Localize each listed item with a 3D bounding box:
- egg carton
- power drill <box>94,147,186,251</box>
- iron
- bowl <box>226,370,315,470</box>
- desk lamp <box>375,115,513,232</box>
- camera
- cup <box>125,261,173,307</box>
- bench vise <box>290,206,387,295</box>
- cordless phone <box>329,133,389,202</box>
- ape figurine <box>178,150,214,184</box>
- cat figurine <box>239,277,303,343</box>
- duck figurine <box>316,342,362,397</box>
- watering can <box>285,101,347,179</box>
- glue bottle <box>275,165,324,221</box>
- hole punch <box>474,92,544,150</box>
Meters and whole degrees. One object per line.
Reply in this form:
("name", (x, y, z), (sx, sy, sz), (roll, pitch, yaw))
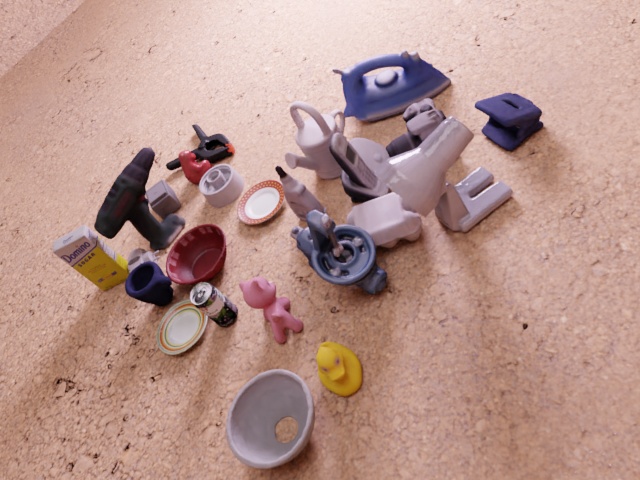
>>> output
("egg carton", (0.126, -0.032, 1.135), (0.150, 0.070, 0.107), (-20, 49, 15))
("power drill", (-0.426, -0.080, 1.386), (0.075, 0.209, 0.230), (21, 69, 39))
("iron", (0.160, -0.377, 1.324), (0.257, 0.142, 0.118), (-14, 51, 20))
("bowl", (-0.073, 0.314, 0.984), (0.167, 0.075, 0.167), (-15, 51, 19))
("desk lamp", (0.222, -0.111, 1.040), (0.203, 0.214, 0.117), (-38, 47, -1))
("camera", (0.202, -0.220, 1.211), (0.136, 0.101, 0.143), (-27, 48, 9))
("cup", (-0.364, 0.107, 1.289), (0.117, 0.095, 0.092), (-4, 55, 27))
("bench vise", (0.005, 0.014, 1.065), (0.206, 0.220, 0.121), (5, 60, 32))
("cordless phone", (0.078, -0.177, 1.191), (0.094, 0.186, 0.147), (-10, 53, 23))
("ape figurine", (-0.335, -0.200, 1.505), (0.077, 0.092, 0.076), (27, 73, 40))
("cat figurine", (-0.103, 0.123, 1.115), (0.067, 0.118, 0.127), (-38, 47, -1))
("duck figurine", (0.022, 0.214, 0.998), (0.077, 0.086, 0.104), (-35, 47, 2))
("watering can", (-0.007, -0.226, 1.269), (0.100, 0.195, 0.173), (2, 58, 30))
("glue bottle", (-0.049, -0.099, 1.213), (0.077, 0.174, 0.037), (15, 65, 37))
("hole punch", (0.377, -0.253, 1.144), (0.101, 0.091, 0.108), (-39, 47, -2))
